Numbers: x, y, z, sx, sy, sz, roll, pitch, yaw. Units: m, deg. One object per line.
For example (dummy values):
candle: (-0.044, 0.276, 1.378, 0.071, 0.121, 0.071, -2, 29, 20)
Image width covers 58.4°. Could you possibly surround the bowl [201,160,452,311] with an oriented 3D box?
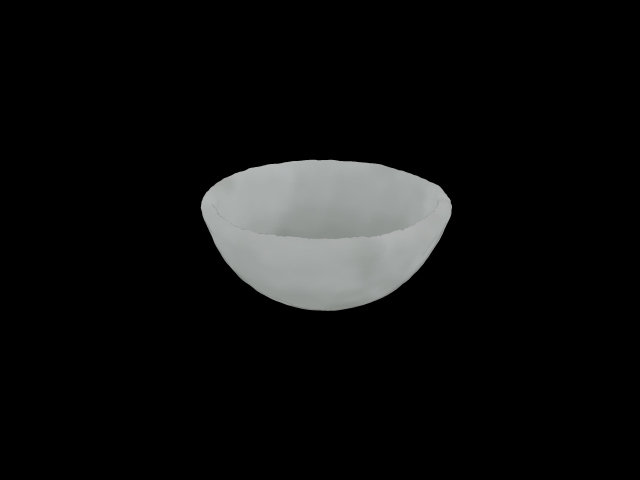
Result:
bowl: (0.004, 0.001, 0.400, 0.167, 0.075, 0.167, 0, 25, 0)
